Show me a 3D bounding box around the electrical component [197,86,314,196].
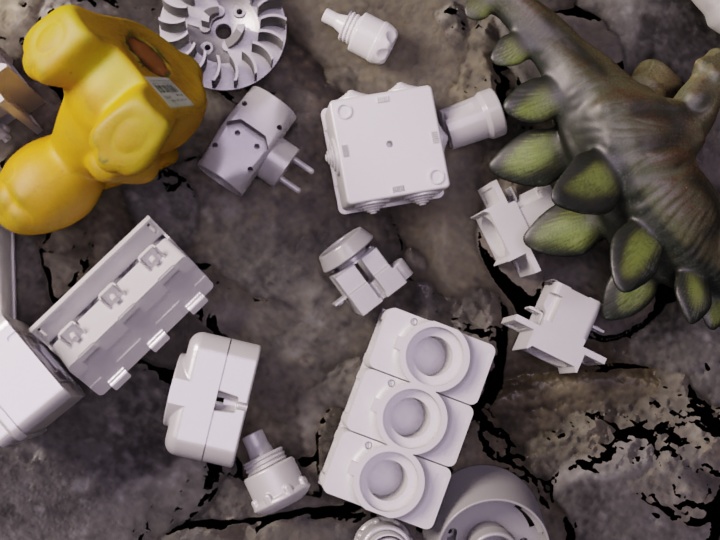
[{"bbox_3d":[-0.075,-0.092,0.852,0.079,0.043,0.077,34,83,-3],"label":"electrical component"}]

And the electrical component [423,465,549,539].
[{"bbox_3d":[0.101,0.212,0.852,0.099,0.064,0.099,-1,100,-5],"label":"electrical component"}]

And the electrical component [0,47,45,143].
[{"bbox_3d":[-0.284,-0.135,0.793,0.063,0.121,0.078,-38,90,-5],"label":"electrical component"}]

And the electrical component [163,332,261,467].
[{"bbox_3d":[-0.116,0.098,0.829,0.059,0.054,0.095,14,85,-5],"label":"electrical component"}]

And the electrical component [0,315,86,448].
[{"bbox_3d":[-0.252,0.082,0.786,0.057,0.113,0.078,-40,91,-10],"label":"electrical component"}]

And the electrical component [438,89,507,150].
[{"bbox_3d":[0.091,-0.122,0.876,0.046,0.040,0.040,-20,88,-1],"label":"electrical component"}]

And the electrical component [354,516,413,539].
[{"bbox_3d":[0.021,0.218,0.832,0.048,0.062,0.048,0,86,-6],"label":"electrical component"}]

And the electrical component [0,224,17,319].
[{"bbox_3d":[-0.321,-0.011,0.813,0.109,0.056,0.108,-2,86,-6],"label":"electrical component"}]

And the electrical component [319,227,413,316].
[{"bbox_3d":[0.000,0.000,0.854,0.066,0.048,0.055,-37,98,-7],"label":"electrical component"}]

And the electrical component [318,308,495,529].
[{"bbox_3d":[0.036,0.114,0.841,0.089,0.062,0.150,21,84,-4],"label":"electrical component"}]

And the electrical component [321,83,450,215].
[{"bbox_3d":[0.021,-0.097,0.861,0.100,0.048,0.099,-10,88,-7],"label":"electrical component"}]

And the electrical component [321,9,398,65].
[{"bbox_3d":[-0.002,-0.193,0.872,0.061,0.035,0.035,27,84,-1],"label":"electrical component"}]

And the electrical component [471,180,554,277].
[{"bbox_3d":[0.132,-0.038,0.873,0.064,0.042,0.081,-26,90,-11],"label":"electrical component"}]

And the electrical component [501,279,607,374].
[{"bbox_3d":[0.161,0.046,0.870,0.081,0.042,0.063,26,80,-5],"label":"electrical component"}]

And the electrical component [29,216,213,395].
[{"bbox_3d":[-0.176,0.031,0.816,0.121,0.063,0.078,-45,132,-7],"label":"electrical component"}]

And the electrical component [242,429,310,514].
[{"bbox_3d":[-0.071,0.155,0.836,0.048,0.048,0.062,-26,82,-7],"label":"electrical component"}]
